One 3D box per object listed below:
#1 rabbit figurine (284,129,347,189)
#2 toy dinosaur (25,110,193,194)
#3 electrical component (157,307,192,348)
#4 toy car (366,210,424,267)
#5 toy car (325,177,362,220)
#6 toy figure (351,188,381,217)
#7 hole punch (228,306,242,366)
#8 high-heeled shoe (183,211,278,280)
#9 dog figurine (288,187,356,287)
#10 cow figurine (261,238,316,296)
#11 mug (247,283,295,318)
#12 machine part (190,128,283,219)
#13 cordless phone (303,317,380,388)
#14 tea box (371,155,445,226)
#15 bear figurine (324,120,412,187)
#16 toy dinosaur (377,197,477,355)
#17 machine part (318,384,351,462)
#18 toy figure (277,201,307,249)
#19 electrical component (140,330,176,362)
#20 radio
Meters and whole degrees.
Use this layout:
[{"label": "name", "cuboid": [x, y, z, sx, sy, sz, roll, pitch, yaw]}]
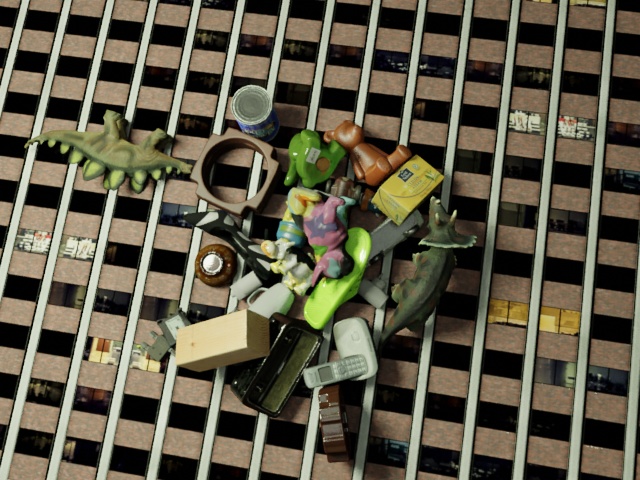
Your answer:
[{"label": "rabbit figurine", "cuboid": [-0.026, -0.205, 1.363, 0.121, 0.170, 0.159, 7, 112, -26]}, {"label": "toy dinosaur", "cuboid": [-0.549, -0.233, 1.408, 0.472, 0.105, 0.198, 19, 86, 11]}, {"label": "electrical component", "cuboid": [-0.347, 0.235, 1.339, 0.075, 0.047, 0.119, -33, 82, -23]}, {"label": "toy car", "cuboid": [0.170, -0.010, 1.354, 0.202, 0.056, 0.073, -37, 87, -1]}, {"label": "toy car", "cuboid": [0.044, -0.058, 1.340, 0.089, 0.053, 0.202, 14, 108, 3]}, {"label": "toy figure", "cuboid": [0.098, -0.107, 1.369, 0.155, 0.064, 0.058, 15, 66, 6]}, {"label": "hole punch", "cuboid": [-0.194, 0.250, 1.328, 0.116, 0.092, 0.142, 25, 86, 36]}, {"label": "high-heeled shoe", "cuboid": [-0.224, 0.016, 1.340, 0.249, 0.086, 0.145, 11, 61, -15]}, {"label": "dog figurine", "cuboid": [-0.003, -0.004, 1.264, 0.192, 0.108, 0.219, 13, 96, 16]}, {"label": "cow figurine", "cuboid": [-0.067, 0.047, 1.285, 0.098, 0.068, 0.167, -45, 126, -16]}, {"label": "mug", "cuboid": [-0.122, 0.157, 1.340, 0.107, 0.080, 0.110, -46, 51, -13]}, {"label": "machine part", "cuboid": [-0.213, -0.169, 1.386, 0.201, 0.087, 0.201, 24, 82, 6]}, {"label": "cordless phone", "cuboid": [0.041, 0.271, 1.288, 0.184, 0.088, 0.146, -14, 81, -7]}, {"label": "tea box", "cuboid": [0.218, -0.124, 1.325, 0.098, 0.068, 0.169, 40, 56, 9]}, {"label": "bear figurine", "cuboid": [0.115, -0.237, 1.361, 0.120, 0.132, 0.196, -32, 84, -32]}, {"label": "toy dinosaur", "cuboid": [0.245, 0.104, 1.263, 0.131, 0.192, 0.404, 24, 82, 8]}, {"label": "machine part", "cuboid": [0.033, 0.421, 1.238, 0.056, 0.179, 0.179, -9, 81, 3]}, {"label": "toy figure", "cuboid": [-0.056, -0.041, 1.360, 0.089, 0.082, 0.180, 16, 78, -5]}, {"label": "electrical component", "cuboid": [-0.405, 0.275, 1.359, 0.094, 0.021, 0.063, 37, 85, 7]}, {"label": "radio", "cuboid": [-0.104, 0.294, 1.280, 0.073, 0.131, 0.229, 21, 79, 51]}]
